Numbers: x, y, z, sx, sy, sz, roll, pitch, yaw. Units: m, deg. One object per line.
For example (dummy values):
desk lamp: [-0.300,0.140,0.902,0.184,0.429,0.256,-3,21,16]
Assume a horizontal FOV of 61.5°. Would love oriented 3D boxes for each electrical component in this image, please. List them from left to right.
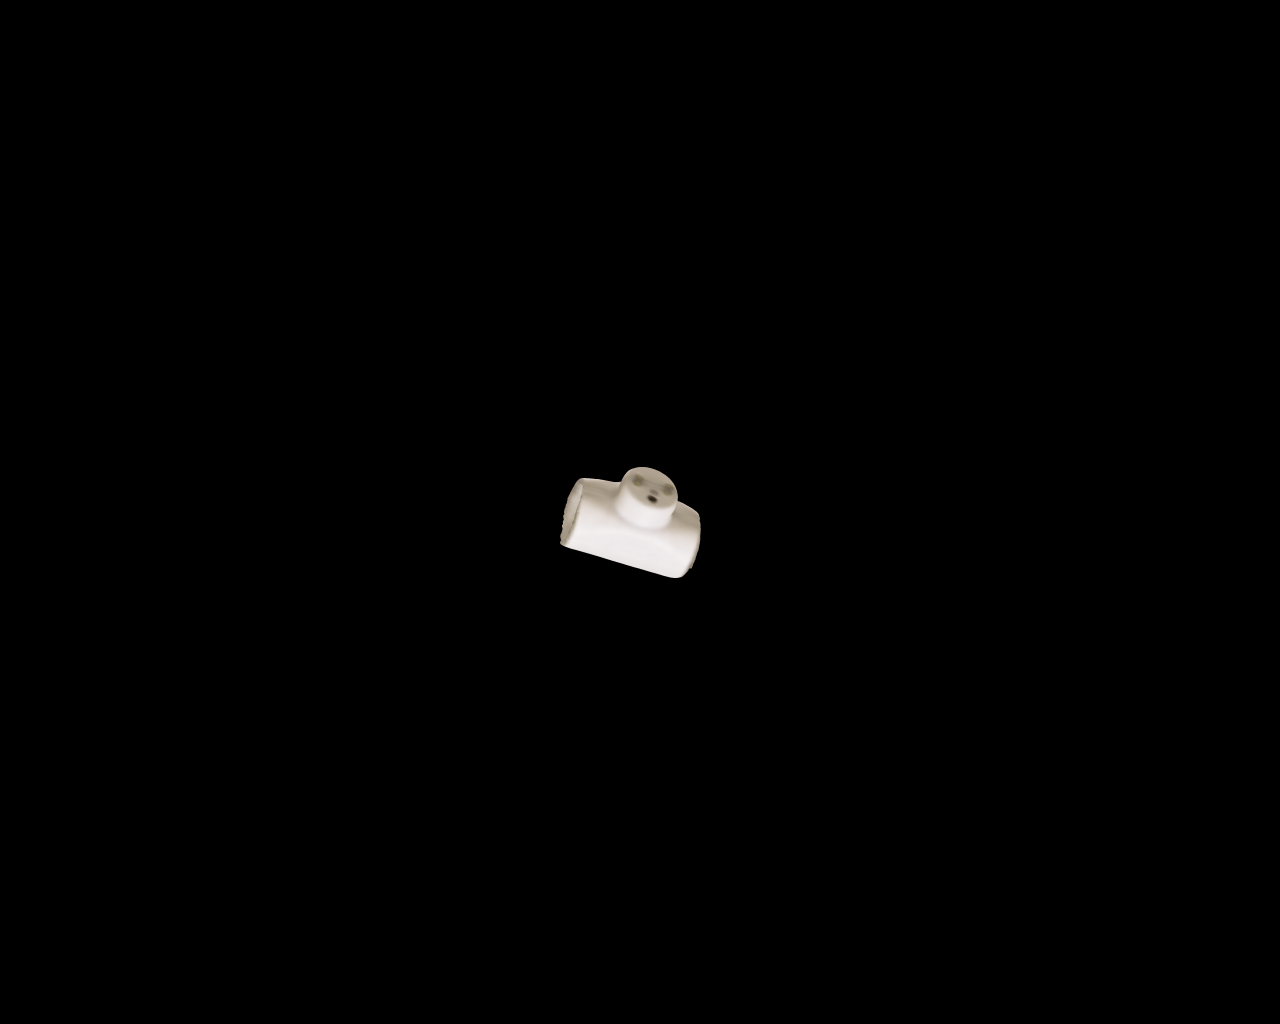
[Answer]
electrical component: [0.001,-0.003,0.650,0.077,0.079,0.044,17,39,-14]
